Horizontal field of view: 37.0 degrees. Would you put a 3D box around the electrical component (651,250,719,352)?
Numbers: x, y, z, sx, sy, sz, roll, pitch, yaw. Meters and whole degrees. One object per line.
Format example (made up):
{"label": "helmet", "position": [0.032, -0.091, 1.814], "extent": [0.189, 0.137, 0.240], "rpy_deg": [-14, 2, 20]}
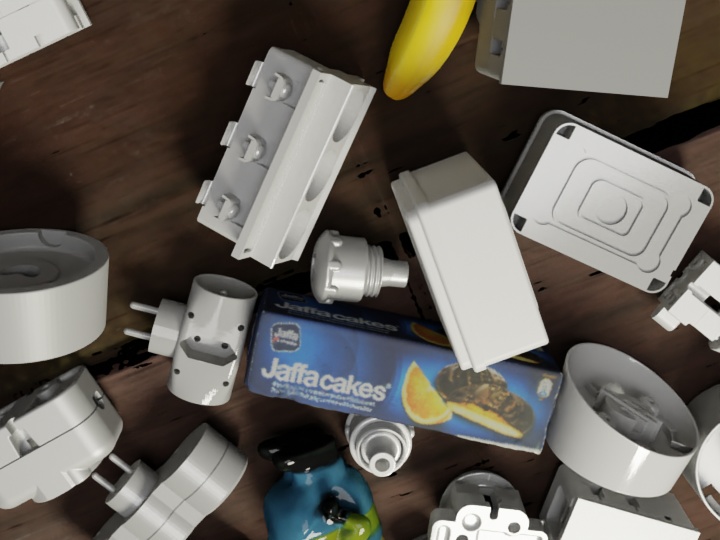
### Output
{"label": "electrical component", "position": [0.237, 0.024, 0.713], "extent": [0.055, 0.048, 0.066], "rpy_deg": [39, 103, -4]}

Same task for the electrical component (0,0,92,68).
{"label": "electrical component", "position": [-0.218, -0.154, 0.647], "extent": [0.089, 0.050, 0.055], "rpy_deg": [-24, 106, 6]}

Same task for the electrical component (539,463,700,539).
{"label": "electrical component", "position": [0.162, 0.222, 0.760], "extent": [0.089, 0.061, 0.150], "rpy_deg": [17, 106, -6]}

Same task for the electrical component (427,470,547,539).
{"label": "electrical component", "position": [0.086, 0.175, 0.748], "extent": [0.078, 0.057, 0.058], "rpy_deg": [7, 106, -3]}

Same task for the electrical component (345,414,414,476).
{"label": "electrical component", "position": [0.014, 0.117, 0.726], "extent": [0.048, 0.062, 0.048], "rpy_deg": [0, 107, -1]}

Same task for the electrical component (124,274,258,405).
{"label": "electrical component", "position": [-0.115, 0.041, 0.711], "extent": [0.079, 0.043, 0.077], "rpy_deg": [15, 106, -6]}

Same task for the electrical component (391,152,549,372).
{"label": "electrical component", "position": [0.066, -0.008, 0.667], "extent": [0.056, 0.108, 0.108], "rpy_deg": [-20, 106, 2]}

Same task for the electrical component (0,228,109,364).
{"label": "electrical component", "position": [-0.211, 0.021, 0.673], "extent": [0.108, 0.108, 0.060], "rpy_deg": [1, 112, -1]}

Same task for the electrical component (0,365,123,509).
{"label": "electrical component", "position": [-0.212, 0.116, 0.726], "extent": [0.095, 0.053, 0.059], "rpy_deg": [-29, 105, 7]}

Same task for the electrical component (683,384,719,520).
{"label": "electrical component", "position": [0.267, 0.127, 0.725], "extent": [0.099, 0.064, 0.099], "rpy_deg": [2, 101, 8]}

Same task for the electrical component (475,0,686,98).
{"label": "electrical component", "position": [0.134, -0.201, 0.625], "extent": [0.105, 0.060, 0.186], "rpy_deg": [2, 107, -14]}

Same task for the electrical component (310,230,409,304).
{"label": "electrical component", "position": [0.000, 0.000, 0.702], "extent": [0.062, 0.048, 0.048], "rpy_deg": [6, 106, -10]}

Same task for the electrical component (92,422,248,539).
{"label": "electrical component", "position": [-0.149, 0.156, 0.740], "extent": [0.074, 0.052, 0.138], "rpy_deg": [41, 101, -12]}

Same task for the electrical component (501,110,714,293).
{"label": "electrical component", "position": [0.153, -0.045, 0.684], "extent": [0.113, 0.057, 0.078], "rpy_deg": [24, 105, -8]}

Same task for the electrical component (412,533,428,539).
{"label": "electrical component", "position": [0.052, 0.217, 0.769], "extent": [0.040, 0.040, 0.046], "rpy_deg": [-26, 100, 6]}

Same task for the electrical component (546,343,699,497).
{"label": "electrical component", "position": [0.172, 0.100, 0.709], "extent": [0.099, 0.099, 0.064], "rpy_deg": [15, 112, -6]}

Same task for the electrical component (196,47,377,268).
{"label": "electrical component", "position": [-0.048, -0.071, 0.668], "extent": [0.063, 0.079, 0.121], "rpy_deg": [29, 105, 13]}
